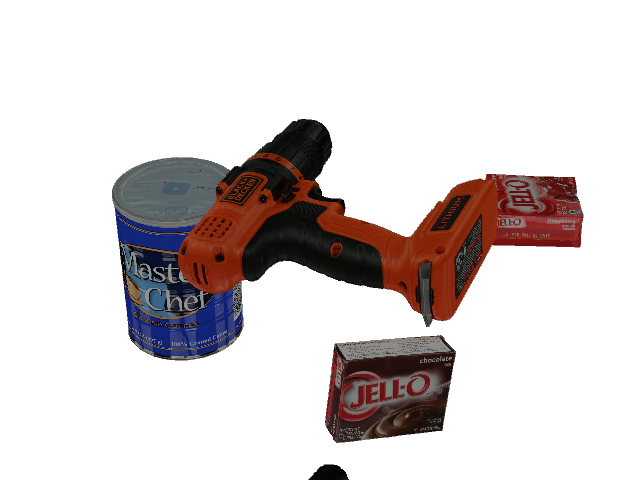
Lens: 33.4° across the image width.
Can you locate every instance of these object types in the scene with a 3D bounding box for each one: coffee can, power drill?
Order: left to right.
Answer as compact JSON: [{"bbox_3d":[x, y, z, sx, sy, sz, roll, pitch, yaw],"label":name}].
[{"bbox_3d":[-0.118,0.015,0.901,0.103,0.140,0.103,0,33,0],"label":"coffee can"},{"bbox_3d":[0.021,-0.018,0.726,0.188,0.057,0.184,10,41,24],"label":"power drill"}]

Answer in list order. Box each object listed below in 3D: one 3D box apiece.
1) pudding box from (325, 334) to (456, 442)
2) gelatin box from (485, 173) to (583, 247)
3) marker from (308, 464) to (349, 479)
[{"bbox_3d":[0.064,0.138,0.999,0.113,0.090,0.039,-4,28,-20],"label":"pudding box"},{"bbox_3d":[0.168,-0.025,0.848,0.073,0.030,0.089,3,24,8],"label":"gelatin box"},{"bbox_3d":[-0.021,0.130,0.465,0.020,0.020,0.120,0,17,32],"label":"marker"}]
